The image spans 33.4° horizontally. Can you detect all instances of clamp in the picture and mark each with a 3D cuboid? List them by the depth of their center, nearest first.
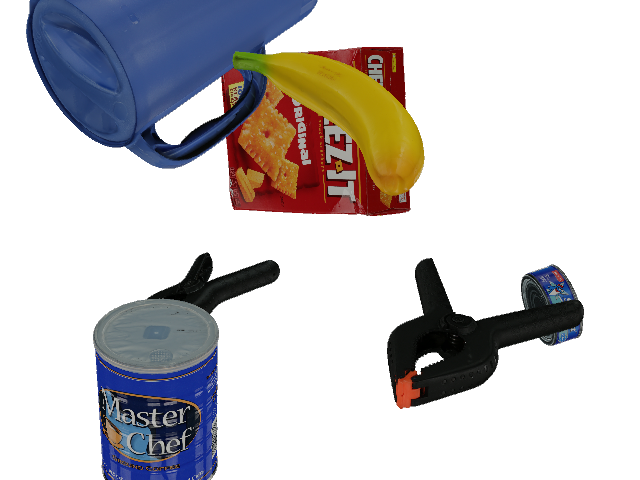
[{"bbox_3d":[0.112,0.079,0.933,0.165,0.036,0.209,20,34,34],"label":"clamp"},{"bbox_3d":[-0.126,0.059,1.148,0.120,0.039,0.171,-6,25,35],"label":"clamp"}]

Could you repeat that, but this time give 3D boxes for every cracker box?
[{"bbox_3d":[-0.011,-0.111,1.105,0.071,0.164,0.214,-10,10,-42],"label":"cracker box"}]

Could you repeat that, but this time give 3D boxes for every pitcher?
[{"bbox_3d":[-0.109,-0.181,0.902,0.145,0.149,0.242,29,51,31],"label":"pitcher"}]

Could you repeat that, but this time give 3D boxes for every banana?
[{"bbox_3d":[0.017,-0.077,0.666,0.069,0.037,0.198,-18,36,-25],"label":"banana"}]

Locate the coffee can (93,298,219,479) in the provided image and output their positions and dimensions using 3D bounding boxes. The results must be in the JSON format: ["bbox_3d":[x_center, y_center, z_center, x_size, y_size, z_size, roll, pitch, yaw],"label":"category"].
[{"bbox_3d":[-0.138,0.135,0.909,0.103,0.140,0.103,2,29,-1],"label":"coffee can"}]

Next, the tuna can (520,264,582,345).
[{"bbox_3d":[0.254,0.072,1.180,0.033,0.086,0.086,-18,3,-9],"label":"tuna can"}]
